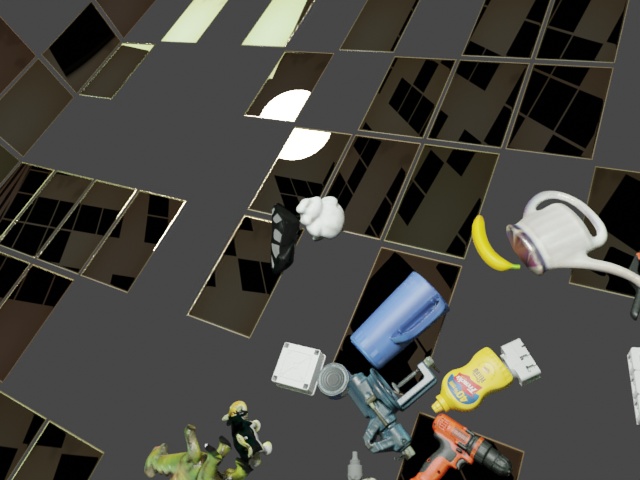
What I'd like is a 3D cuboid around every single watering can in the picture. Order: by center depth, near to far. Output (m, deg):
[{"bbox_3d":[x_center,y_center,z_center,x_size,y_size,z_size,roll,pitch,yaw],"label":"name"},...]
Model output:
[{"bbox_3d":[0.615,0.018,1.283,0.224,0.355,0.102,-26,141,3],"label":"watering can"}]

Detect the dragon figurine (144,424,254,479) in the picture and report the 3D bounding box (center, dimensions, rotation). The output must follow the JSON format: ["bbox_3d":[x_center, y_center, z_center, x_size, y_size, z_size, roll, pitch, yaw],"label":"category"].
[{"bbox_3d":[-0.290,0.606,1.217,0.415,0.244,0.120,32,172,41],"label":"dragon figurine"}]

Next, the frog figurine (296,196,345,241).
[{"bbox_3d":[0.005,-0.077,1.537,0.124,0.139,0.156,26,160,31],"label":"frog figurine"}]
